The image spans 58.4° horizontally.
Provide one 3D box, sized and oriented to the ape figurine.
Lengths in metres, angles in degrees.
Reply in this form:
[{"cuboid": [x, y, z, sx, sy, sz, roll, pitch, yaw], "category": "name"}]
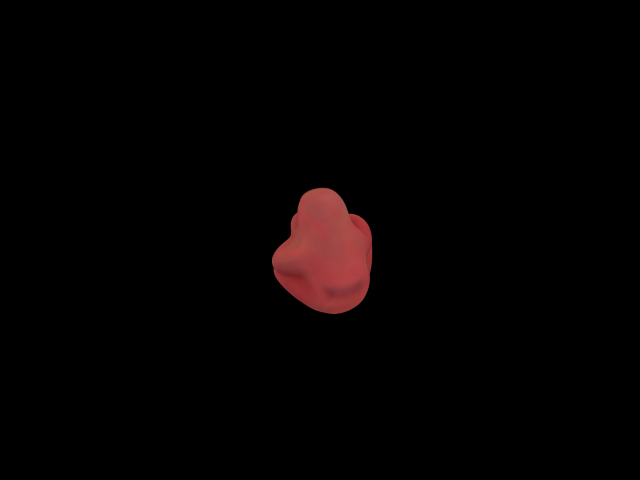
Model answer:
[{"cuboid": [0.004, 0.001, 0.400, 0.078, 0.092, 0.076, -11, 47, -11], "category": "ape figurine"}]
